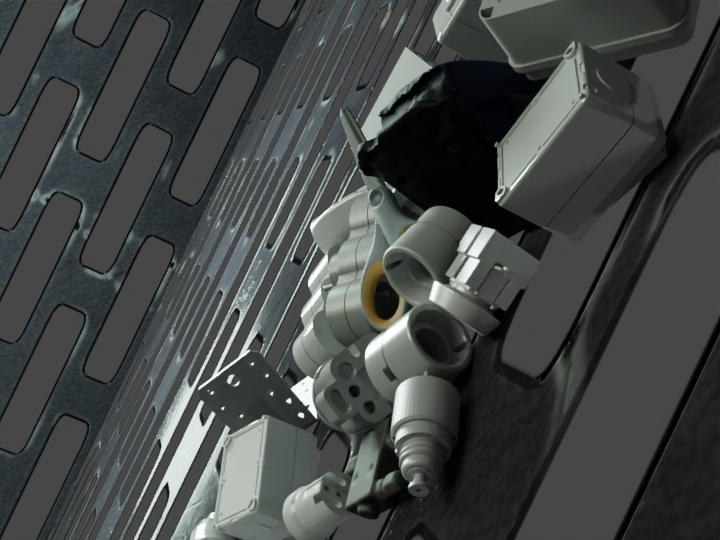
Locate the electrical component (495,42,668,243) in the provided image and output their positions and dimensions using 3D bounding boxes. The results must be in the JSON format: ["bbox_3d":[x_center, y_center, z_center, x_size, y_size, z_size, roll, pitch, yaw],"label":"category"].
[{"bbox_3d":[0.117,-0.063,0.588,0.096,0.061,0.061,-54,17,36],"label":"electrical component"}]

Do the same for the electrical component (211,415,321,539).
[{"bbox_3d":[-0.072,0.164,0.859,0.062,0.061,0.096,-33,41,41],"label":"electrical component"}]

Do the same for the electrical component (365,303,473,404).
[{"bbox_3d":[0.039,0.054,0.687,0.047,0.055,0.055,-46,22,42],"label":"electrical component"}]

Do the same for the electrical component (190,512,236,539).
[{"bbox_3d":[-0.136,0.251,0.997,0.043,0.043,0.062,-58,14,23],"label":"electrical component"}]

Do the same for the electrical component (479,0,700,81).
[{"bbox_3d":[0.135,-0.163,0.620,0.113,0.057,0.078,-7,53,39],"label":"electrical component"}]

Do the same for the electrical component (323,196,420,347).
[{"bbox_3d":[0.000,0.000,0.864,0.074,0.052,0.138,-15,47,38],"label":"electrical component"}]

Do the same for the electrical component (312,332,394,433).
[{"bbox_3d":[-0.001,0.083,0.759,0.078,0.058,0.057,-34,-5,-29],"label":"electrical component"}]

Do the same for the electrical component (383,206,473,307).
[{"bbox_3d":[0.049,-0.007,0.707,0.047,0.055,0.055,-40,0,-32],"label":"electrical component"}]

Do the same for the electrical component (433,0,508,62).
[{"bbox_3d":[0.096,-0.184,0.808,0.061,0.096,0.061,-58,15,25],"label":"electrical component"}]

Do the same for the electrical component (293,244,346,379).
[{"bbox_3d":[-0.012,0.025,0.920,0.073,0.052,0.138,-53,17,38],"label":"electrical component"}]

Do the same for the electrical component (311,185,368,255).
[{"bbox_3d":[0.005,-0.050,0.995,0.077,0.043,0.079,-32,-2,25],"label":"electrical component"}]

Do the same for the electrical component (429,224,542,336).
[{"bbox_3d":[0.074,0.007,0.658,0.055,0.048,0.066,-57,14,-1],"label":"electrical component"}]

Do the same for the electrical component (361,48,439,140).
[{"bbox_3d":[0.056,-0.130,0.929,0.089,0.062,0.150,-61,14,13],"label":"electrical component"}]

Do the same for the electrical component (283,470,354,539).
[{"bbox_3d":[-0.026,0.166,0.757,0.046,0.040,0.040,-43,24,40],"label":"electrical component"}]

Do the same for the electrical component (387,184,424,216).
[{"bbox_3d":[0.051,-0.060,0.837,0.048,0.055,0.066,-61,14,10],"label":"electrical component"}]

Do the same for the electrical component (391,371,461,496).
[{"bbox_3d":[0.038,0.098,0.637,0.040,0.040,0.078,-52,18,40],"label":"electrical component"}]
